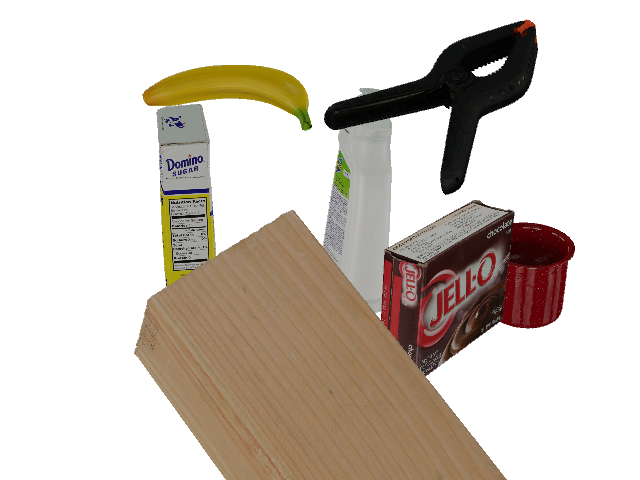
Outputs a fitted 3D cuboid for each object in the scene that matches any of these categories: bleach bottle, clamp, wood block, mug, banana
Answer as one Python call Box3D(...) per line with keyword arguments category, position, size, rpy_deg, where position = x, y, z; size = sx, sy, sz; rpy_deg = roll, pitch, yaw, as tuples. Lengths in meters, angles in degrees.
Box3D(category="bleach bottle", position=(0.048, -0.048, 1.236), size=(0.068, 0.251, 0.103), rpy_deg=(-2, 22, -21))
Box3D(category="clamp", position=(0.129, -0.128, 0.966), size=(0.209, 0.036, 0.165), rpy_deg=(-34, 48, -15))
Box3D(category="wood block", position=(0.006, 0.101, 0.531), size=(0.090, 0.206, 0.090), rpy_deg=(-33, -12, -25))
Box3D(category="mug", position=(0.214, 0.032, 1.131), size=(0.093, 0.081, 0.117), rpy_deg=(-6, 31, -7))
Box3D(category="banana", position=(-0.093, -0.163, 1.154), size=(0.198, 0.037, 0.069), rpy_deg=(9, 44, 18))

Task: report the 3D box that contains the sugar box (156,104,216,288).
Box3D(category="sugar box", position=(-0.114, -0.018, 0.907), size=(0.048, 0.176, 0.093), rpy_deg=(-6, 26, -7))

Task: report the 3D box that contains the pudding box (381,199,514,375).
Box3D(category="pudding box", position=(0.087, 0.032, 0.734), size=(0.039, 0.090, 0.113), rpy_deg=(21, 33, 32))
